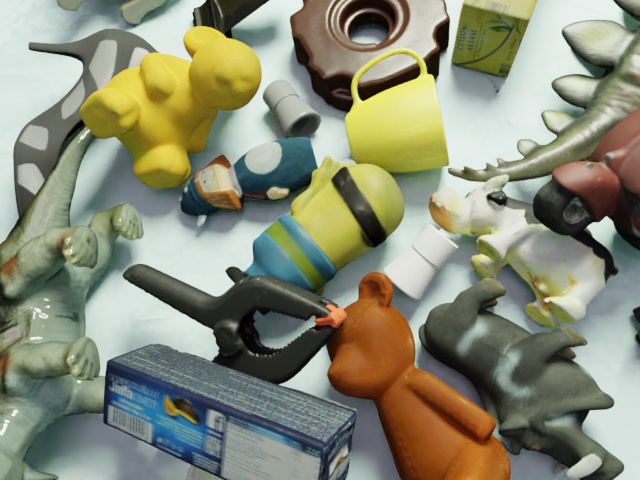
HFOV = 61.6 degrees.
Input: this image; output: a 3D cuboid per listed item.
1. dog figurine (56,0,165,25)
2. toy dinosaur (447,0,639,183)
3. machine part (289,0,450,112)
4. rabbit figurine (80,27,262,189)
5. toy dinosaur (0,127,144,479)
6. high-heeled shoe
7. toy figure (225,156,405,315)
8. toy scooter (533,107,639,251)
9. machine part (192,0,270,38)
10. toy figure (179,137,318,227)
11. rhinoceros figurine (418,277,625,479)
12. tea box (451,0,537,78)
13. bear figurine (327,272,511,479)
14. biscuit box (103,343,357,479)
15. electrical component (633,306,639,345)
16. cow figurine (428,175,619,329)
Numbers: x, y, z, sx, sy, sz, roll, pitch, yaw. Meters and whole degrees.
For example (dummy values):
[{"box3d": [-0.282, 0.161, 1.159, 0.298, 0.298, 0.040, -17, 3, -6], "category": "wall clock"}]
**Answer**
[{"box3d": [-0.256, -0.378, 0.671, 0.172, 0.121, 0.191, 4, 49, -25], "category": "dog figurine"}, {"box3d": [0.344, -0.174, 0.517, 0.471, 0.105, 0.199, -39, 65, -7], "category": "toy dinosaur"}, {"box3d": [0.054, -0.230, 0.594, 0.179, 0.056, 0.179, -2, 73, 7], "category": "machine part"}, {"box3d": [-0.125, -0.148, 0.552, 0.173, 0.121, 0.162, -19, 32, 32], "category": "rabbit figurine"}, {"box3d": [-0.273, 0.073, 0.513, 0.192, 0.131, 0.405, -14, 62, 12], "category": "toy dinosaur"}, {"box3d": [-0.260, -0.119, 0.610, 0.145, 0.086, 0.248, 4, 89, -22], "category": "high-heeled shoe"}, {"box3d": [0.000, 0.001, 0.513, 0.180, 0.082, 0.089, -42, 67, -8], "category": "toy figure"}, {"box3d": [0.275, -0.055, 0.438, 0.184, 0.135, 0.075, 9, 36, -25], "category": "toy scooter"}, {"box3d": [-0.092, -0.269, 0.621, 0.139, 0.039, 0.084, -18, 64, 26], "category": "machine part"}, {"box3d": [-0.078, -0.065, 0.560, 0.155, 0.057, 0.064, -17, 32, 4], "category": "toy figure"}, {"box3d": [0.171, 0.119, 0.454, 0.112, 0.073, 0.190, -44, 72, -9], "category": "rhinoceros figurine"}, {"box3d": [0.201, -0.273, 0.566, 0.068, 0.098, 0.169, 21, 74, 13], "category": "tea box"}, {"box3d": [0.057, 0.135, 0.433, 0.132, 0.120, 0.196, -23, 70, -46], "category": "bear figurine"}, {"box3d": [-0.076, 0.139, 0.420, 0.203, 0.063, 0.059, 13, 102, 25], "category": "biscuit box"}, {"box3d": [0.313, 0.097, 0.457, 0.078, 0.045, 0.102, -14, 71, 5], "category": "electrical component"}, {"box3d": [0.186, -0.006, 0.496, 0.098, 0.068, 0.167, -43, 75, -12], "category": "cow figurine"}]
